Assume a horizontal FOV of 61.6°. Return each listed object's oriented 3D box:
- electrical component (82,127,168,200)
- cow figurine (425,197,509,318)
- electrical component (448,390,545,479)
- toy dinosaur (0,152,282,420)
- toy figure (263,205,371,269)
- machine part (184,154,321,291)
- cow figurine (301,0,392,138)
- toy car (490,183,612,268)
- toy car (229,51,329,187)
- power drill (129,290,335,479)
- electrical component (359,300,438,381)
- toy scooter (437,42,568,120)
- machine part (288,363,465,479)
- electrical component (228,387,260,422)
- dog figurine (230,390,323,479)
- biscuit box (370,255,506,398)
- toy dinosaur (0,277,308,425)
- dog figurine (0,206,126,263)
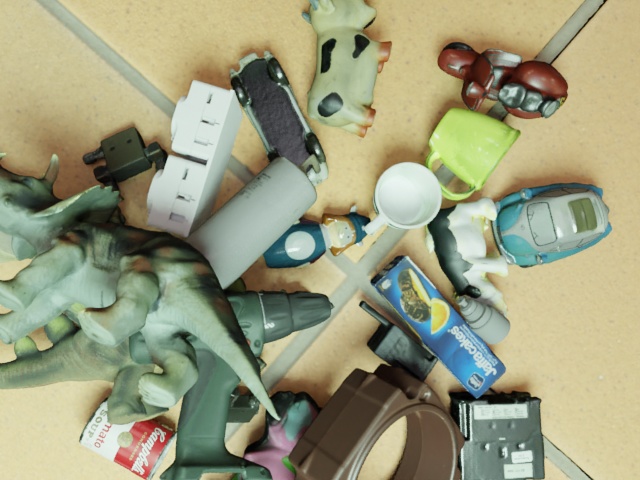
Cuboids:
[{"bbox_3d":[-0.259,-0.104,0.724,0.102,0.045,0.078,-30,60,-6],"label":"electrical component"},{"bbox_3d":[0.197,0.033,0.721,0.098,0.068,0.167,-9,84,2],"label":"cow figurine"},{"bbox_3d":[0.232,0.271,0.714,0.115,0.058,0.134,1,87,0],"label":"electrical component"},{"bbox_3d":[-0.191,0.037,0.542,0.405,0.131,0.192,21,47,10],"label":"toy dinosaur"},{"bbox_3d":[-0.001,-0.001,0.723,0.154,0.058,0.064,-15,126,-5],"label":"toy figure"},{"bbox_3d":[-0.086,-0.020,0.650,0.079,0.079,0.243,45,73,1],"label":"machine part"},{"bbox_3d":[0.028,-0.249,0.726,0.127,0.085,0.194,12,87,-8],"label":"cow figurine"},{"bbox_3d":[0.320,-0.023,0.714,0.162,0.103,0.109,-11,88,-1],"label":"toy car"},{"bbox_3d":[-0.055,-0.160,0.729,0.073,0.056,0.201,-27,87,3],"label":"toy car"},{"bbox_3d":[-0.090,0.153,0.584,0.232,0.086,0.207,1,70,-12],"label":"power drill"},{"bbox_3d":[0.091,0.134,0.708,0.119,0.075,0.048,37,86,-4],"label":"electrical component"},{"bbox_3d":[0.242,-0.202,0.707,0.184,0.135,0.075,20,125,2],"label":"toy scooter"},{"bbox_3d":[0.074,0.269,0.636,0.201,0.087,0.201,-48,121,-22],"label":"machine part"},{"bbox_3d":[-0.111,0.220,0.702,0.063,0.094,0.021,11,42,-27],"label":"electrical component"},{"bbox_3d":[-0.034,0.302,0.679,0.219,0.108,0.191,-41,88,-7],"label":"dog figurine"},{"bbox_3d":[0.156,0.113,0.718,0.059,0.063,0.202,-42,89,-3],"label":"biscuit box"},{"bbox_3d":[-0.230,0.122,0.666,0.471,0.105,0.198,-16,71,-19],"label":"toy dinosaur"},{"bbox_3d":[-0.369,-0.040,0.703,0.190,0.121,0.172,-12,60,-31],"label":"dog figurine"}]
